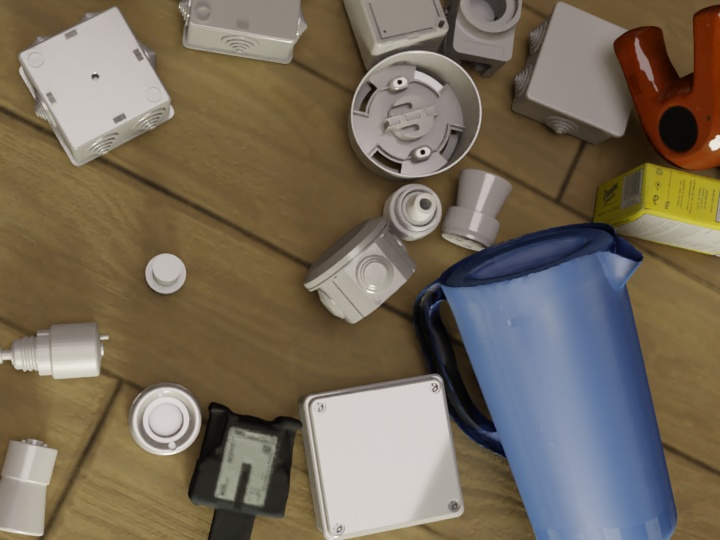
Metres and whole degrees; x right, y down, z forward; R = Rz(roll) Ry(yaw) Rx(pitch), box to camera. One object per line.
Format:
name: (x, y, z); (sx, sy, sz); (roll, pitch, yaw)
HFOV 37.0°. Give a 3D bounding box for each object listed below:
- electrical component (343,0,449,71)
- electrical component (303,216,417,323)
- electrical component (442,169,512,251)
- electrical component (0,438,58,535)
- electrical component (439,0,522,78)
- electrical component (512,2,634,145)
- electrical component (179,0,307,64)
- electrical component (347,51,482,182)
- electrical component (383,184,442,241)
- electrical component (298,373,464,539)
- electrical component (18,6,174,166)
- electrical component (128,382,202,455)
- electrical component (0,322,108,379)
electrical component: (0.023, -0.215, 0.864); (0.062, 0.061, 0.096); (-15, 79, -13)
electrical component: (0.000, 0.000, 0.823); (0.080, 0.080, 0.051); (-42, 98, -13)
electrical component: (0.093, -0.048, 0.864); (0.045, 0.045, 0.055); (20, 81, -9)
electrical component: (-0.243, 0.155, 0.777); (0.044, 0.044, 0.065); (14, 77, -10)
electrical component: (0.099, -0.211, 0.877); (0.050, 0.056, 0.089); (9, 82, -10)
electrical component: (0.182, -0.160, 0.892); (0.100, 0.048, 0.099); (21, 80, -8)
electrical component: (-0.090, -0.217, 0.844); (0.100, 0.048, 0.099); (7, 82, -11)
electrical component: (0.040, -0.119, 0.851); (0.099, 0.064, 0.099); (1, 84, -11)
electrical component: (0.044, -0.047, 0.845); (0.043, 0.062, 0.043); (1, 84, -11)
electrical component: (0.015, 0.141, 0.822); (0.109, 0.056, 0.108); (-8, 86, -12)
electrical component: (-0.199, -0.140, 0.813); (0.100, 0.048, 0.099); (-30, 90, -13)
electrical component: (-0.144, 0.111, 0.798); (0.055, 0.047, 0.055); (1, 84, -11)
electrical component: (-0.225, 0.060, 0.791); (0.078, 0.040, 0.040); (-3, 84, -12)
